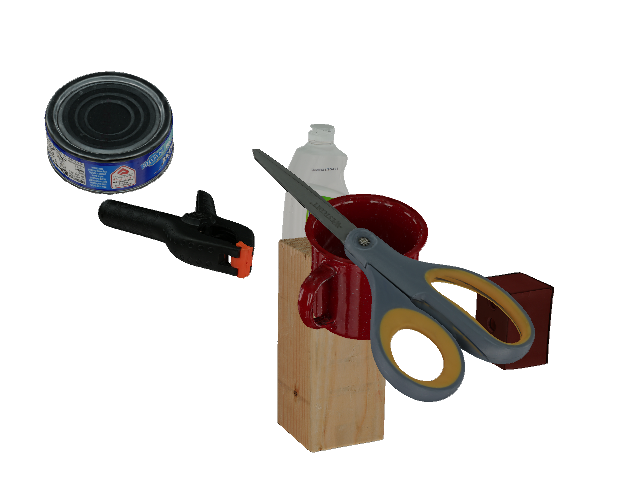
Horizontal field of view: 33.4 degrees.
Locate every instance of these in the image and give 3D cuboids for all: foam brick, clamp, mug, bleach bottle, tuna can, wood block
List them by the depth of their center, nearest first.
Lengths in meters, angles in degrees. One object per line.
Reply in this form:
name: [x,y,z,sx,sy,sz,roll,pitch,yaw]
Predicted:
tuna can: [-0.142,-0.074,0.720,0.086,0.086,0.034,0,-38,-8]
mug: [0.026,0.028,0.819,0.093,0.081,0.117,27,43,30]
clamp: [-0.109,-0.011,0.980,0.172,0.039,0.120,26,33,37]
foam brick: [0.180,0.075,0.999,0.051,0.078,0.053,-8,18,-27]
wood block: [0.011,0.104,1.125,0.090,0.206,0.091,-5,15,-26]
bleach bottle: [0.003,-0.017,1.306,0.102,0.251,0.068,-8,20,-30]

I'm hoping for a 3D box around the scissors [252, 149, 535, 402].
scissors: [0.019,0.019,0.588,0.202,0.016,0.096,29,52,17]
